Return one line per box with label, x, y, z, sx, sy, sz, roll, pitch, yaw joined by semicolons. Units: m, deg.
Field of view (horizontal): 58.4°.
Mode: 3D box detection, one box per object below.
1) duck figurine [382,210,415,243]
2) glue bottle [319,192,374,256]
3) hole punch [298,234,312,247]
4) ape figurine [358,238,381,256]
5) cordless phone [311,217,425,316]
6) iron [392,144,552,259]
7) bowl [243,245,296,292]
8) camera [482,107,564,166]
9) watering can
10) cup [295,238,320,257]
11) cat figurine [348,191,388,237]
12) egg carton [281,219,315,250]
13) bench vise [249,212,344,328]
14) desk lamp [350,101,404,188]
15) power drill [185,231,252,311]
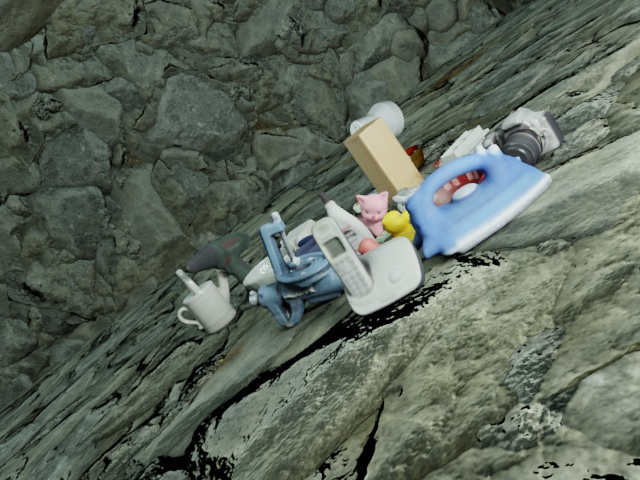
duck figurine;0.154;-0.014;1.138;0.105;0.086;0.077;-42;14;-21
glue bottle;0.050;-0.038;1.298;0.078;0.173;0.037;-33;14;17
hole punch;0.013;0.005;1.432;0.108;0.091;0.101;-23;19;47
ape figurine;0.105;0.035;1.079;0.076;0.092;0.078;-34;13;13
cordless phone;0.079;0.025;0.972;0.147;0.185;0.094;-32;14;22
iron;0.256;-0.084;0.986;0.258;0.141;0.118;-36;13;5
bowl;-0.118;0.091;1.516;0.167;0.075;0.167;-35;13;10
camera;0.376;-0.184;1.111;0.142;0.101;0.137;-23;19;46
watering can;-0.321;0.151;1.575;0.173;0.194;0.100;-46;16;-34
cup;-0.003;0.048;1.315;0.092;0.095;0.117;-42;14;-19
cat figurine;0.115;-0.058;1.323;0.127;0.118;0.067;-23;19;46
egg carton;-0.050;0.003;1.654;0.107;0.069;0.150;-32;14;22
bench vise;-0.076;0.064;1.171;0.207;0.220;0.121;-36;13;3
desk lamp;0.192;-0.301;1.755;0.117;0.214;0.204;-22;20;48
power drill;-0.236;0.084;1.552;0.075;0.208;0.230;-27;16;37
